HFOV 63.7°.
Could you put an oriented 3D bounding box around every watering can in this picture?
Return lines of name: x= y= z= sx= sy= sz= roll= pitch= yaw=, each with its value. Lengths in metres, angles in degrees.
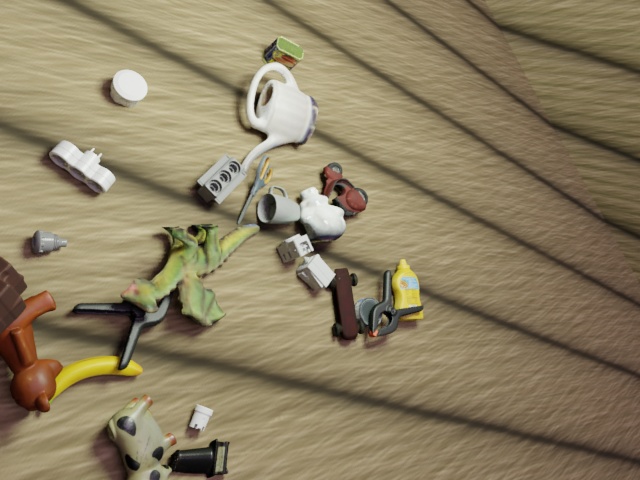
watering can: x=-0.120 y=-0.331 z=1.478 sx=0.223 sy=0.104 sz=0.350 roll=16 pitch=80 yaw=-35

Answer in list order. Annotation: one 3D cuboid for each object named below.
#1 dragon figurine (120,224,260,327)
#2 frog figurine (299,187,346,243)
dragon figurine: x=-0.274 y=0.080 z=1.218 sx=0.411 sy=0.122 sz=0.243 roll=-3 pitch=88 yaw=-51
frog figurine: x=0.004 y=-0.074 z=1.465 sx=0.138 sy=0.122 sz=0.159 roll=-5 pitch=90 yaw=-19
